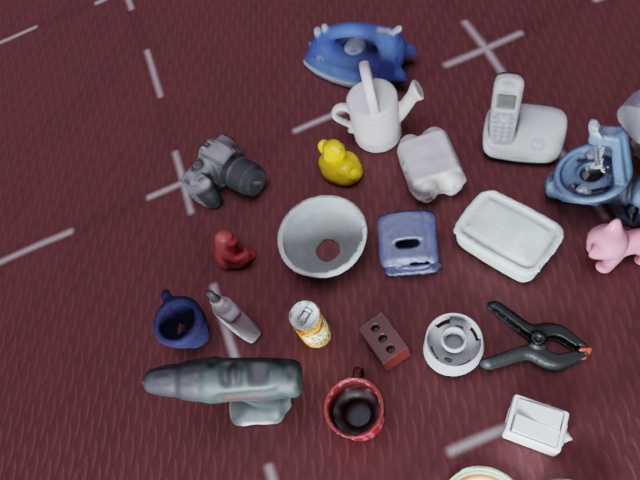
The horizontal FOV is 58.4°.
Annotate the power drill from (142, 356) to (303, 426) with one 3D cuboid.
[{"bbox_3d":[-0.131,0.236,0.899,0.229,0.209,0.075,-8,62,9],"label":"power drill"}]

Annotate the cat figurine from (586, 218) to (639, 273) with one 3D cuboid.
[{"bbox_3d":[0.487,0.001,0.933,0.127,0.118,0.067,-16,61,4],"label":"cat figurine"}]

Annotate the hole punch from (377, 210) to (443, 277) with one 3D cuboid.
[{"bbox_3d":[0.159,0.006,1.019,0.108,0.091,0.101,-6,62,10],"label":"hole punch"}]

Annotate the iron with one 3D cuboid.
[{"bbox_3d":[0.069,-0.413,1.225,0.257,0.142,0.119,11,66,18],"label":"iron"}]

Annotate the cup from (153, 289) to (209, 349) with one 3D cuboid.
[{"bbox_3d":[-0.246,0.149,1.034,0.092,0.095,0.117,-33,61,-5],"label":"cup"}]

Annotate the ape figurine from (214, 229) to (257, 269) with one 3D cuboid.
[{"bbox_3d":[-0.172,0.012,1.089,0.076,0.092,0.077,-23,61,1],"label":"ape figurine"}]

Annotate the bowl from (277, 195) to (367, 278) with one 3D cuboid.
[{"bbox_3d":[0.010,0.004,1.063,0.167,0.075,0.167,-5,62,10],"label":"bowl"}]

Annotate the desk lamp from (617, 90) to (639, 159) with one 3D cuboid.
[{"bbox_3d":[0.596,-0.210,0.961,0.203,0.214,0.117,-39,62,-9],"label":"desk lamp"}]

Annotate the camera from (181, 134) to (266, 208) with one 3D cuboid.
[{"bbox_3d":[-0.190,-0.135,1.164,0.136,0.101,0.143,29,73,24],"label":"camera"}]

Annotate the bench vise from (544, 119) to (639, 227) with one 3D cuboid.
[{"bbox_3d":[0.488,-0.121,0.936,0.207,0.220,0.121,1,64,13],"label":"bench vise"}]

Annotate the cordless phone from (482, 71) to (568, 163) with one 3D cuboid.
[{"bbox_3d":[0.373,-0.225,1.035,0.147,0.185,0.094,7,65,16],"label":"cordless phone"}]

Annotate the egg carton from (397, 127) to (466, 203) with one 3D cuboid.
[{"bbox_3d":[0.210,-0.146,1.098,0.107,0.069,0.150,-18,61,3],"label":"egg carton"}]

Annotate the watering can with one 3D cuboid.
[{"bbox_3d":[0.110,-0.269,1.112,0.173,0.194,0.100,-28,61,-2],"label":"watering can"}]

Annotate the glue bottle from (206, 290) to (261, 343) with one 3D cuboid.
[{"bbox_3d":[-0.157,0.123,0.982,0.078,0.173,0.037,32,74,25],"label":"glue bottle"}]

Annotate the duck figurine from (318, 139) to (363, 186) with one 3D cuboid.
[{"bbox_3d":[0.036,-0.161,1.135,0.077,0.086,0.104,-44,63,-11],"label":"duck figurine"}]
